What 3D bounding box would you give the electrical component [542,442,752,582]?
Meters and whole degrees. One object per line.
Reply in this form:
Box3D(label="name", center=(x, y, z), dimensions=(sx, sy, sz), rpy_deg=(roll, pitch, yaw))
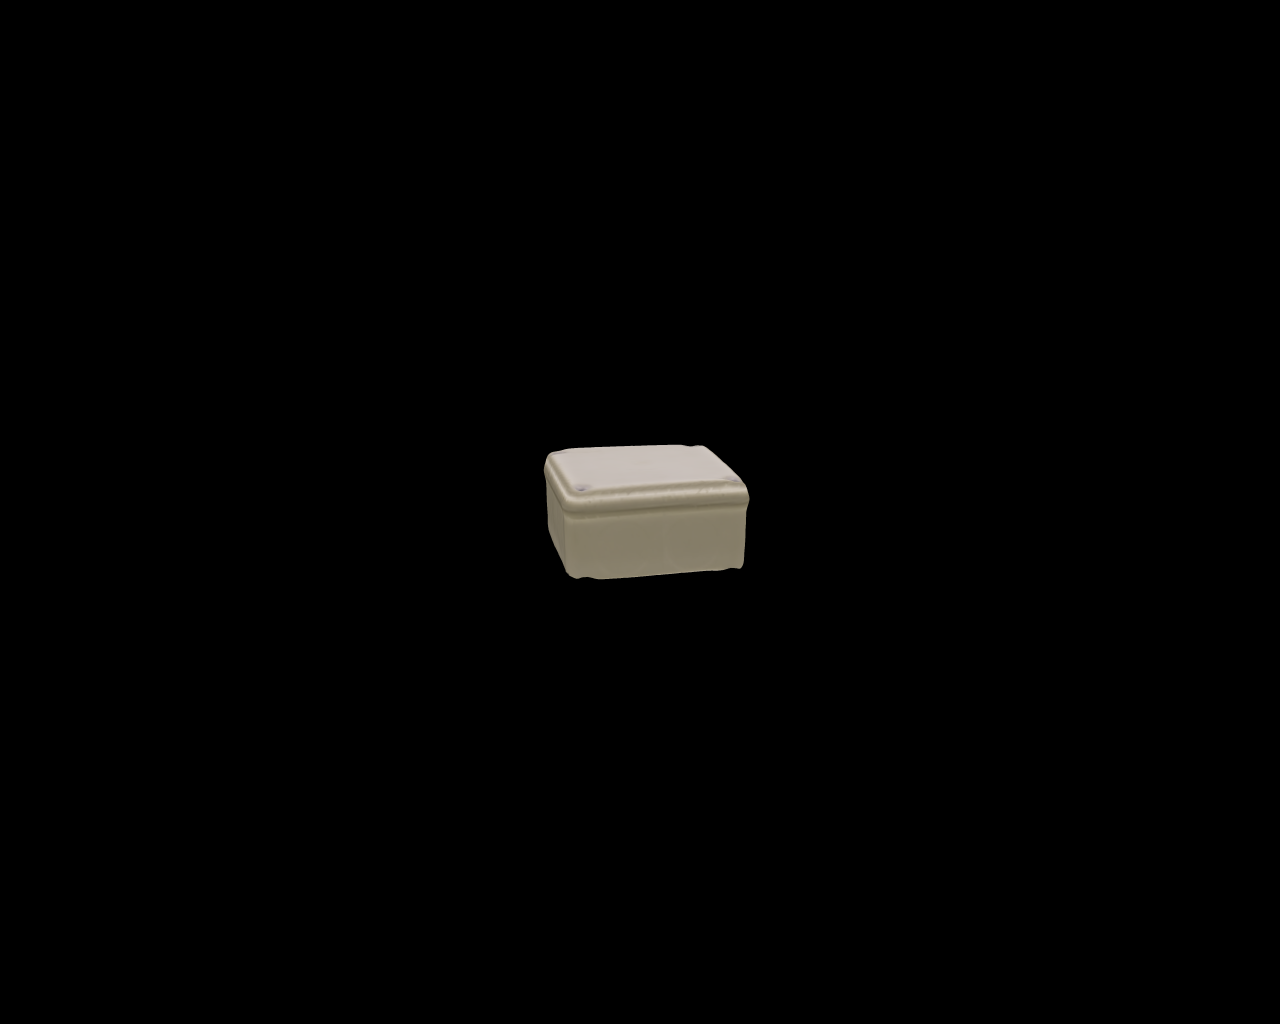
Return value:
Box3D(label="electrical component", center=(0.001, -0.003, 0.650), dimensions=(0.109, 0.056, 0.109), rpy_deg=(-3, 16, -11))
